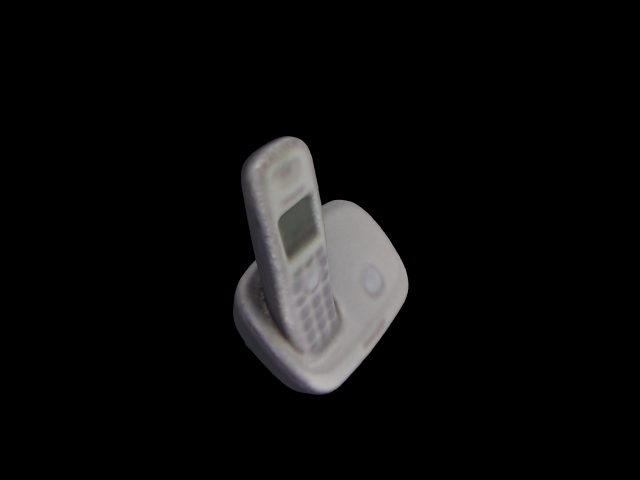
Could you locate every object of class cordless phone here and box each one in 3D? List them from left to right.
[{"bbox_3d":[0.004,0.001,0.400,0.094,0.185,0.148,22,45,24],"label":"cordless phone"}]
